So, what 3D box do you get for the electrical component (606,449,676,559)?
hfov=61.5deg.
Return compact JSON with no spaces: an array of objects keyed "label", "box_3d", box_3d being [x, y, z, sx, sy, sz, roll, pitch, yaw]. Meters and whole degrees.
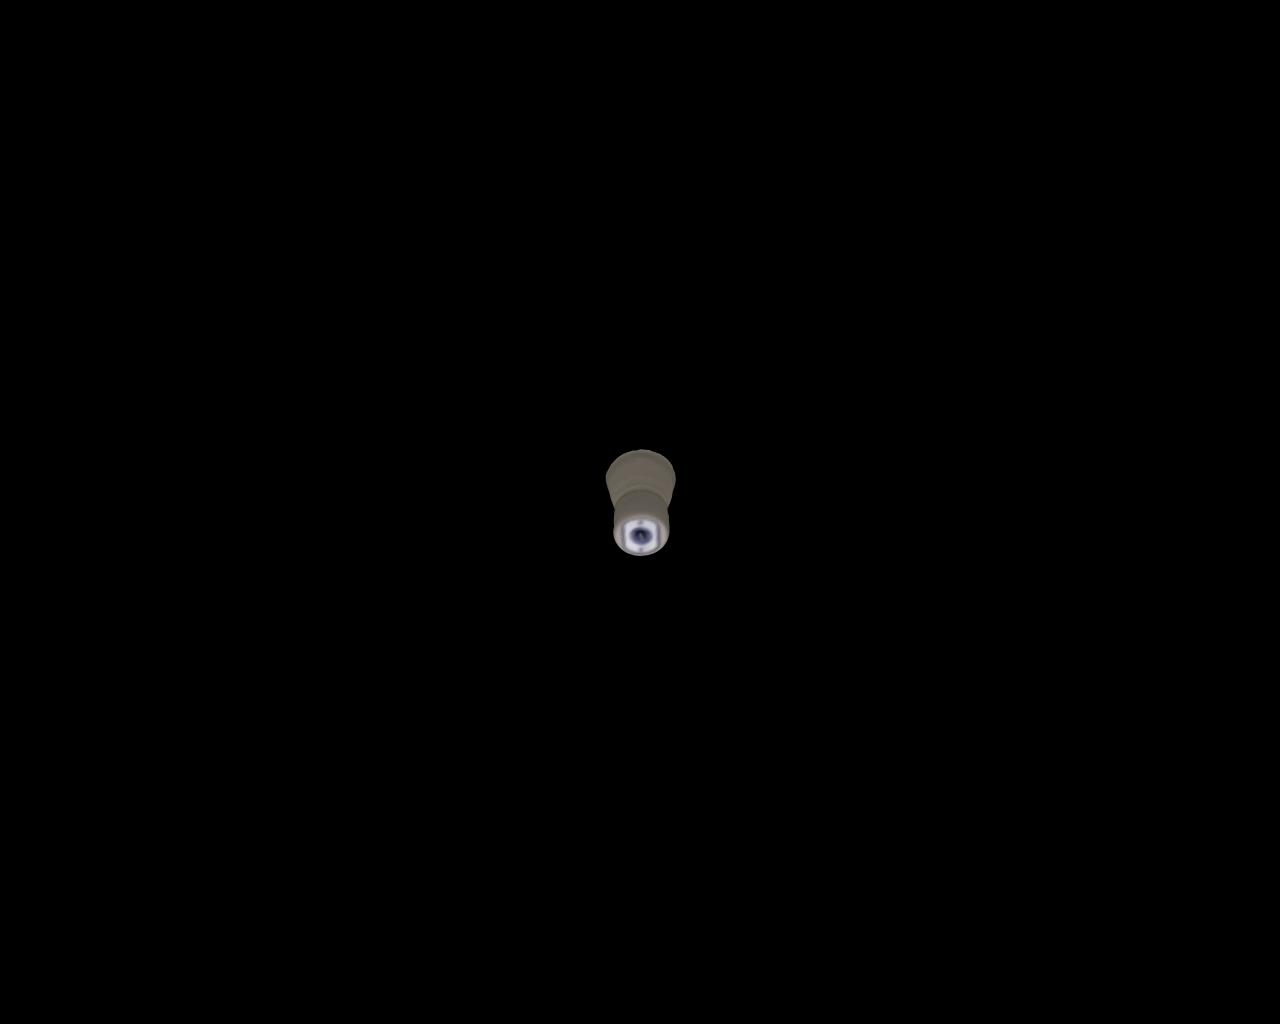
[{"label":"electrical component","box_3d":[0.001,-0.003,0.650,0.044,0.044,0.065,0,36,0]}]
